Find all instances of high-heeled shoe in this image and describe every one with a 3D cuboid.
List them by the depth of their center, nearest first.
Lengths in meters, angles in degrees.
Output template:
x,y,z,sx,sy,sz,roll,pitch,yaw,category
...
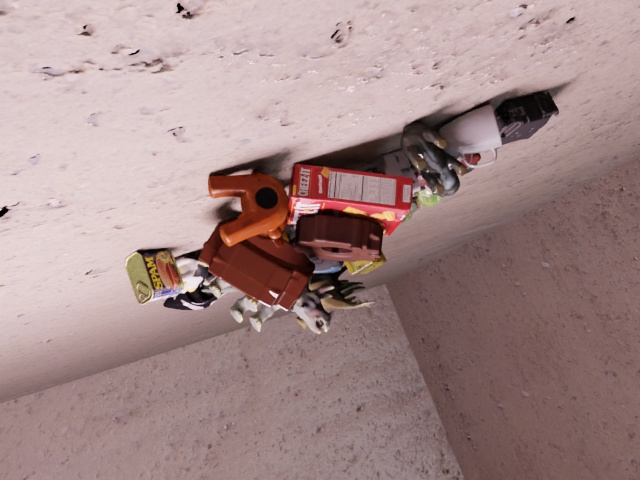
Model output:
x,y,z,sx,sy,sz,roll,pitch,yaw,category
-0.304,0.121,1.432,0.249,0.086,0.145,-23,167,-13,high-heeled shoe

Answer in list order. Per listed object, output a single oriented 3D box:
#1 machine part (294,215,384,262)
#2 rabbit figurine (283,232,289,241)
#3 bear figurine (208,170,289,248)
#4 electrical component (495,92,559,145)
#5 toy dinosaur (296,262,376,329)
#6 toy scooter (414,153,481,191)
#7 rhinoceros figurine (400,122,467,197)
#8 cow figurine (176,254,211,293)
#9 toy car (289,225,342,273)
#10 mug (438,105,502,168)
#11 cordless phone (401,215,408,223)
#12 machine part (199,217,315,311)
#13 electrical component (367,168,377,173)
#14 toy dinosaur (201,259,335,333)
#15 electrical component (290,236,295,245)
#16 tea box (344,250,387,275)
x,y,z,sx,sy,sz,roll,pitch,yaw,category
0.033,0.001,1.019,0.179,0.056,0.179,7,168,1,machine part
-0.128,0.024,1.222,0.162,0.121,0.173,-26,-173,17,rabbit figurine
-0.116,-0.044,0.921,0.132,0.120,0.196,-15,172,-13,bear figurine
0.391,-0.234,1.083,0.115,0.058,0.134,-15,167,-17,electrical component
0.009,0.130,1.381,0.198,0.105,0.472,-32,-163,-7,toy dinosaur
0.259,-0.170,1.101,0.184,0.075,0.135,-16,159,-14,toy scooter
0.206,-0.137,0.994,0.073,0.112,0.190,-48,135,2,rhinoceros figurine
-0.298,0.076,1.271,0.098,0.068,0.167,-26,170,-7,cow figurine
-0.004,0.002,1.333,0.109,0.161,0.103,-9,-143,29,toy car
0.282,-0.186,1.008,0.107,0.109,0.081,-13,177,20,mug
0.179,-0.105,1.251,0.146,0.089,0.184,-13,160,-35,cordless phone
-0.113,0.039,1.028,0.087,0.201,0.201,-59,179,11,machine part
0.120,-0.103,1.116,0.078,0.102,0.045,-28,168,-21,electrical component
-0.134,0.106,1.289,0.192,0.131,0.405,-36,-147,-27,toy dinosaur
-0.002,-0.004,1.204,0.119,0.075,0.048,24,164,-28,electrical component
0.082,-0.005,1.295,0.068,0.169,0.098,-32,164,24,tea box
